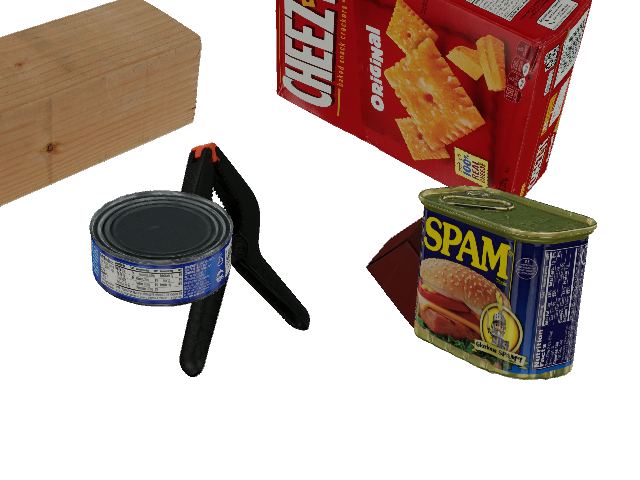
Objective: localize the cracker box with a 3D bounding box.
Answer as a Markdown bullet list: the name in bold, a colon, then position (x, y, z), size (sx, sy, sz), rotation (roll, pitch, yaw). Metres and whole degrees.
- **cracker box**: position (0.068, -0.133, 0.758), size (0.214, 0.164, 0.072), rotation (30, 56, 21)

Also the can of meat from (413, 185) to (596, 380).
- **can of meat**: position (0.097, 0.022, 0.589), size (0.057, 0.084, 0.102), rotation (-8, 19, -33)

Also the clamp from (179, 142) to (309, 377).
- **clamp**: position (-0.081, 0.012, 1.016), size (0.036, 0.210, 0.164), rotation (-8, 0, 42)

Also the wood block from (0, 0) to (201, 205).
- **wood block**: position (-0.204, -0.118, 0.868), size (0.090, 0.091, 0.205), rotation (35, 44, 26)

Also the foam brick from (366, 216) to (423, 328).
- **foam brick**: position (0.087, 0.029, 0.878), size (0.051, 0.078, 0.052), rotation (-34, 7, 36)

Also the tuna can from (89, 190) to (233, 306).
- **tuna can**: position (-0.096, 0.004, 0.649), size (0.086, 0.034, 0.086), rotation (3, 31, -2)
